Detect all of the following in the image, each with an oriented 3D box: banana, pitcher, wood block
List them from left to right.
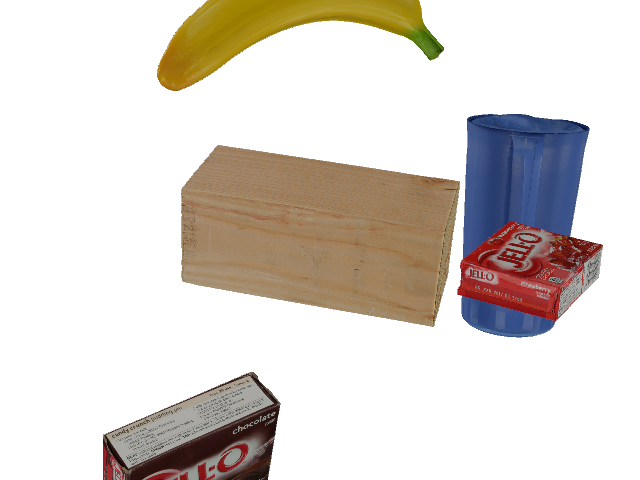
[{"bbox_3d":[-0.012,-0.137,0.654,0.197,0.069,0.037,-12,-15,-25],"label":"banana"},{"bbox_3d":[0.000,-0.006,0.860,0.206,0.090,0.090,9,29,11],"label":"wood block"},{"bbox_3d":[0.220,-0.017,1.195,0.149,0.243,0.145,-7,18,-34],"label":"pitcher"}]

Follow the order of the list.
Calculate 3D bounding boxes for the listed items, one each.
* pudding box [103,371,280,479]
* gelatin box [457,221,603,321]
[{"bbox_3d":[-0.084,0.144,0.689,0.113,0.090,0.039,-22,50,-32],"label":"pudding box"},{"bbox_3d":[0.148,0.019,0.751,0.073,0.030,0.089,16,27,29],"label":"gelatin box"}]
